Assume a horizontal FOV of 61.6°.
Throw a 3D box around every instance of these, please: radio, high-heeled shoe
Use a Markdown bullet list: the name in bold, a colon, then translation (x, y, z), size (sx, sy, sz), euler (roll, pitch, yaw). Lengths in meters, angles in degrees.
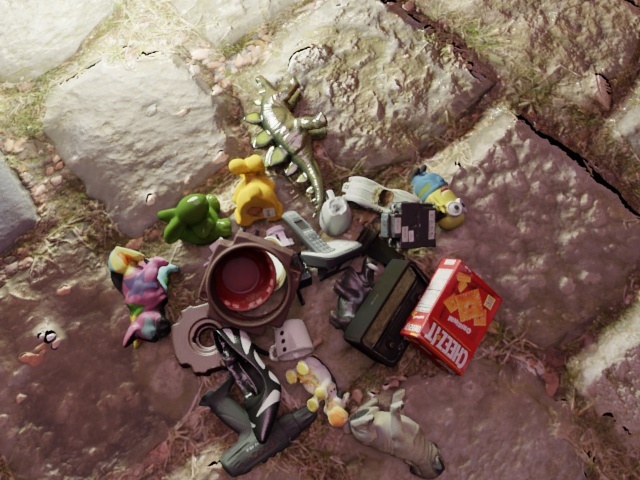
- **radio**: translation (0.167, 0.168, 1.235), size (0.131, 0.073, 0.229), euler (44, 72, -26)
- **high-heeled shoe**: translation (-0.163, 0.292, 1.122), size (0.145, 0.086, 0.249), euler (26, 33, -27)

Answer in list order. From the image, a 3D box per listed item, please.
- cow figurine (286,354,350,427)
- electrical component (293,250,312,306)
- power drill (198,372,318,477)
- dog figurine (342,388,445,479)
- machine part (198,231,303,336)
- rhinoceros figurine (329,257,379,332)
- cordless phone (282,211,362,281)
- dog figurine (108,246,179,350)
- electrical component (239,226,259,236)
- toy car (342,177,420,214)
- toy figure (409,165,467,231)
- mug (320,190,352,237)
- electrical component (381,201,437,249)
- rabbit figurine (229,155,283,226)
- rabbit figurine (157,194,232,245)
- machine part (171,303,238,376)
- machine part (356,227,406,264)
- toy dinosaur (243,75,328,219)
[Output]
- **cow figurine**: translation (0.010, 0.335, 1.204), size (0.167, 0.098, 0.068), euler (49, 117, 13)
- **electrical component**: translation (-0.046, 0.092, 1.288), size (0.048, 0.074, 0.119), euler (-22, 68, -7)
- **power drill**: translation (-0.149, 0.383, 1.187), size (0.232, 0.086, 0.207), euler (-38, 82, -20)
- **dog figurine**: translation (0.159, 0.445, 1.164), size (0.172, 0.121, 0.190), euler (-25, 90, 25)
- **machine part**: translation (-0.153, 0.095, 1.186), size (0.201, 0.087, 0.201), euler (21, 95, -5)
- **rhinoceros figurine**: translation (0.085, 0.129, 1.277), size (0.112, 0.073, 0.190), euler (16, 71, 6)
- **cordless phone**: translation (-0.002, -0.004, 1.295), size (0.184, 0.088, 0.146), euler (49, 38, 16)
- **dog figurine**: translation (-0.426, 0.140, 1.250), size (0.192, 0.108, 0.219), euler (14, 74, 3)
- **electrical component**: translation (-0.187, 0.013, 1.340), size (0.063, 0.021, 0.094), euler (13, 72, 4)
- **toy car**: translation (0.154, -0.103, 1.369), size (0.202, 0.056, 0.073), euler (19, 72, 5)
- **toy figure**: translation (0.298, -0.106, 1.361), size (0.082, 0.089, 0.180), euler (-31, 66, -16)
- **mug**: translation (0.039, -0.075, 1.330), size (0.081, 0.107, 0.109), euler (-9, 73, -6)
- **electrical component**: translation (0.213, -0.037, 1.298), size (0.134, 0.058, 0.114), euler (0, 93, -23)
- **rabbit figurine**: translation (-0.172, -0.142, 1.342), size (0.122, 0.162, 0.173), euler (-13, 53, 7)
- **rabbit figurine**: translation (-0.305, -0.061, 1.286), size (0.159, 0.170, 0.121), euler (-18, 72, -8)
- **machine part**: translation (-0.259, 0.226, 1.247), size (0.179, 0.056, 0.179), euler (0, 70, 0)
- **machine part**: translation (0.151, 0.027, 1.334), size (0.139, 0.039, 0.084), euler (35, 68, 12)
- **toy dinosaur**: translation (-0.077, -0.268, 1.403), size (0.198, 0.105, 0.472), euler (-31, 65, -3)
